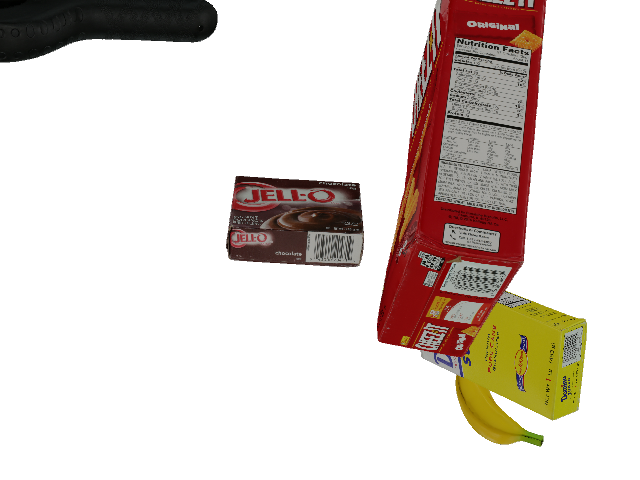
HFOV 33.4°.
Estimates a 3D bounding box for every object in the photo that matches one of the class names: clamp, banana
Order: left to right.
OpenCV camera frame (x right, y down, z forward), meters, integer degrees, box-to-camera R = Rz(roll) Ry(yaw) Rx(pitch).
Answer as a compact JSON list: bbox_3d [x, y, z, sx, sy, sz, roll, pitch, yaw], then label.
[{"bbox_3d":[-0.159,-0.139,0.625,0.171,0.039,0.120,-11,31,-28],"label":"clamp"},{"bbox_3d":[0.189,0.179,1.225,0.069,0.037,0.198,10,25,-15],"label":"banana"}]

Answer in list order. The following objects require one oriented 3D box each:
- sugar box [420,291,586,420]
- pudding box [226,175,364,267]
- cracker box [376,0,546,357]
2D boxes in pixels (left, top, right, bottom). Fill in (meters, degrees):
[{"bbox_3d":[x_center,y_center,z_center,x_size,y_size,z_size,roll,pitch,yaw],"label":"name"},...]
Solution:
[{"bbox_3d":[0.172,0.097,1.034,0.048,0.093,0.177,-12,22,-40],"label":"sugar box"},{"bbox_3d":[-0.021,-0.017,0.909,0.113,0.039,0.090,5,32,-3],"label":"pudding box"},{"bbox_3d":[0.092,-0.051,0.716,0.072,0.213,0.164,10,-26,0],"label":"cracker box"}]
